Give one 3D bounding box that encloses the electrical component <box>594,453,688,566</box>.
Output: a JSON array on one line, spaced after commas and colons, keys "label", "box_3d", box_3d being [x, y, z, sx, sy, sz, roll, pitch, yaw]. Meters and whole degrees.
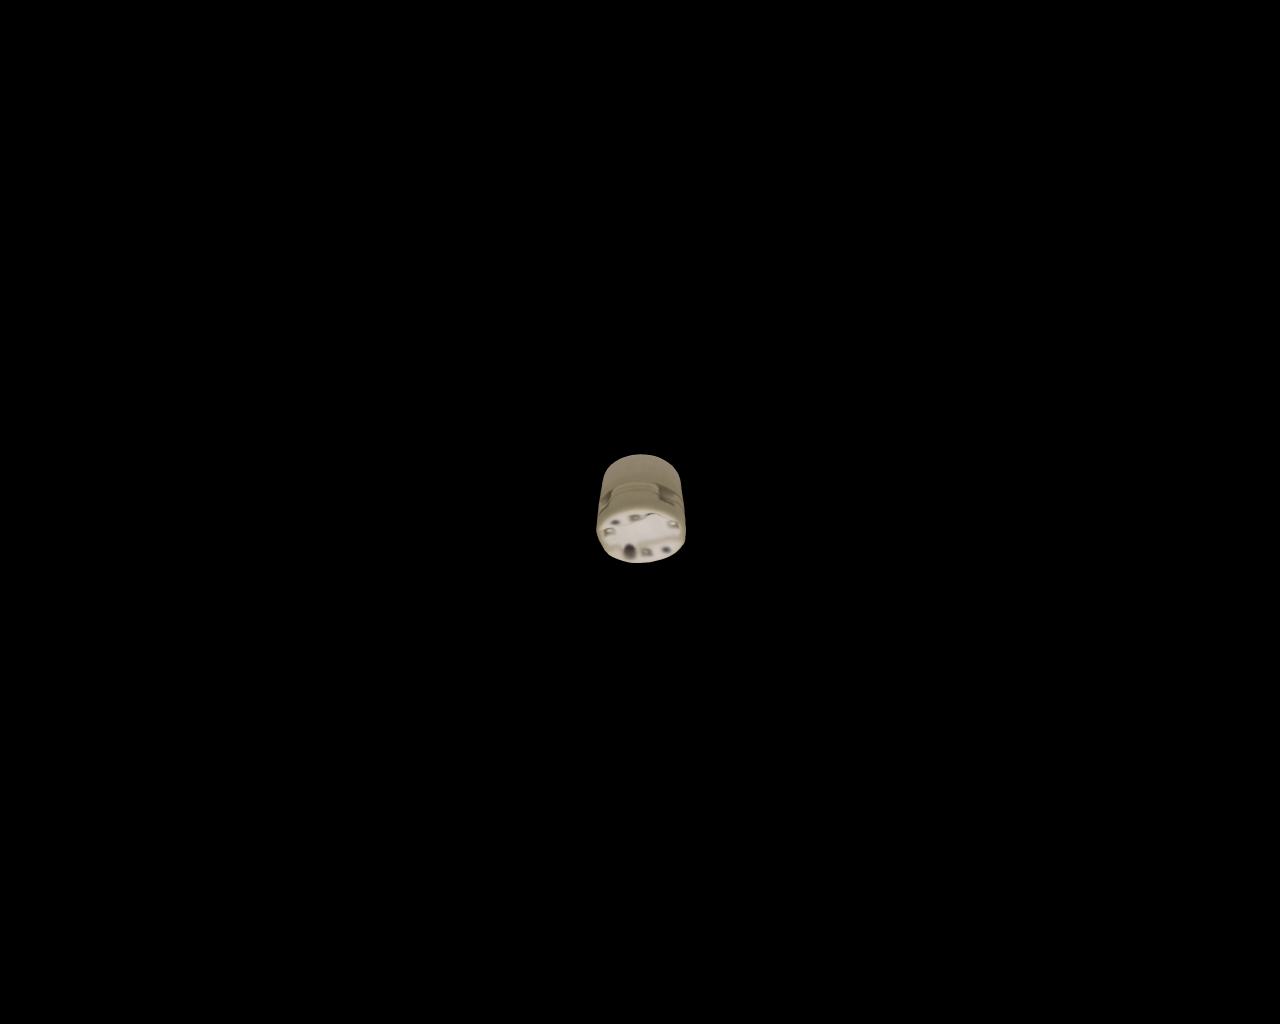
[{"label": "electrical component", "box_3d": [0.001, -0.003, 0.650, 0.055, 0.047, 0.055, 0, -41, 0]}]
